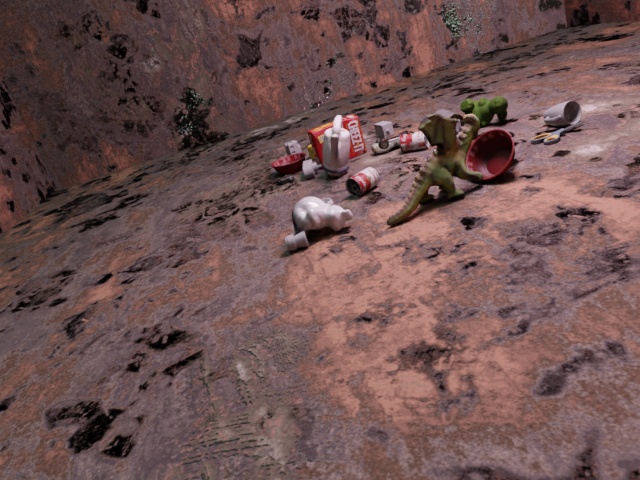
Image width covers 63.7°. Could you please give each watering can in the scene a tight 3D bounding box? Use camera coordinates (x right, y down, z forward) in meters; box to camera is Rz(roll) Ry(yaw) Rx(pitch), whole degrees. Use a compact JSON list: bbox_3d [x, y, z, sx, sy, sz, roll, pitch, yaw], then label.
[{"bbox_3d":[0.058,-0.340,1.922,0.104,0.220,0.354,4,24,5],"label":"watering can"}]

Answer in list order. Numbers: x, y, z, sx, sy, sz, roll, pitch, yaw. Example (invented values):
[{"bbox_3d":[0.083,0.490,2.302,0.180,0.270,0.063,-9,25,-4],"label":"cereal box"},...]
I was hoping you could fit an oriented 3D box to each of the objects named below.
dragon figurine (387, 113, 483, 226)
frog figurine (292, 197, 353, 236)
[{"bbox_3d":[0.314,-0.225,1.413,0.415,0.239,0.123,-31,24,-26],"label":"dragon figurine"},{"bbox_3d":[0.004,-0.073,1.456,0.158,0.123,0.138,-18,-2,31],"label":"frog figurine"}]
